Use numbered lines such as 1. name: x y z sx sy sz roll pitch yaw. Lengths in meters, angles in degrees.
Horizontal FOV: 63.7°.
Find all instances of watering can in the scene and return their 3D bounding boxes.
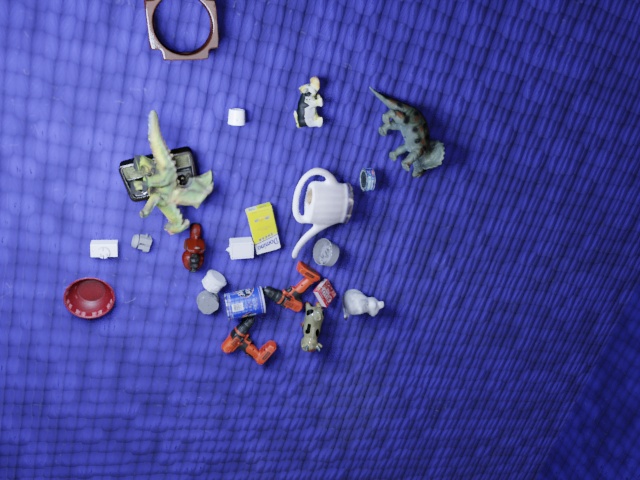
1. watering can: 0.006 -0.094 1.862 0.224 0.342 0.106 0 23 -18

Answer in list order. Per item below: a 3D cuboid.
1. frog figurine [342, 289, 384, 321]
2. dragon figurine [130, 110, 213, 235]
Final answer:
1. frog figurine: 0.171 0.250 2.044 0.159 0.123 0.137 -12 -1 9
2. dragon figurine: -0.451 -0.192 1.617 0.243 0.404 0.124 0 27 -39
